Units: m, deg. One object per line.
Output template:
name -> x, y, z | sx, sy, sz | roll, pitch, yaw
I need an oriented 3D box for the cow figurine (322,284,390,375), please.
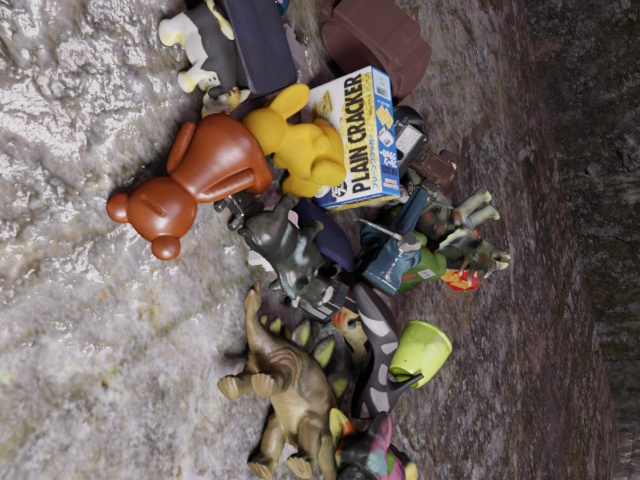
cow figurine -> 0.073, 0.166, 0.954 | 0.127, 0.086, 0.194 | -44, 122, -50

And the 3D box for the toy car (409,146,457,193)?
toy car -> 0.188, -0.180, 1.114 | 0.089, 0.202, 0.053 | -56, 176, -1

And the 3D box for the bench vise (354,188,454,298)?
bench vise -> 0.135, -0.009, 0.939 | 0.240, 0.129, 0.223 | -57, 169, -25

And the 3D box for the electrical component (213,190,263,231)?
electrical component -> -0.118, -0.058, 0.794 | 0.063, 0.021, 0.094 | 59, 42, -26

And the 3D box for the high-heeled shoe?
high-heeled shoe -> 0.067, 0.184, 0.862 | 0.248, 0.145, 0.086 | 58, 10, -21

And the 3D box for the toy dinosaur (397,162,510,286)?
toy dinosaur -> 0.251, -0.071, 1.183 | 0.192, 0.405, 0.131 | -45, 160, -1

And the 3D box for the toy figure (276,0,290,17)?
toy figure -> -0.075, -0.454, 0.915 | 0.064, 0.058, 0.154 | 95, -4, -74

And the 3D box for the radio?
radio -> -0.121, -0.328, 0.811 | 0.131, 0.073, 0.229 | -32, 110, -53

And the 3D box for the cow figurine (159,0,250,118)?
cow figurine -> -0.143, -0.236, 0.737 | 0.068, 0.098, 0.167 | -45, 118, -55

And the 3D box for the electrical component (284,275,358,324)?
electrical component -> 0.012, 0.098, 0.854 | 0.119, 0.075, 0.048 | 33, 52, -12

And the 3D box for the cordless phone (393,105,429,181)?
cordless phone -> 0.125, -0.199, 1.019 | 0.089, 0.146, 0.184 | 27, 26, -16

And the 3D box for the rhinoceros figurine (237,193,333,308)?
rhinoceros figurine -> -0.037, 0.022, 0.732 | 0.190, 0.073, 0.112 | 54, 34, -43

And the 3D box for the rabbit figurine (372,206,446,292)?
rabbit figurine -> 0.159, 0.002, 1.106 | 0.159, 0.121, 0.170 | 25, 45, -41

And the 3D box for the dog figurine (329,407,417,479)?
dog figurine -> 0.077, 0.320, 0.782 | 0.191, 0.109, 0.219 | -48, 134, -59

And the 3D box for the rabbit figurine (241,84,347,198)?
rabbit figurine -> -0.048, -0.160, 0.838 | 0.173, 0.122, 0.162 | 11, 80, -32

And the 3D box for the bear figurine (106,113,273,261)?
bear figurine -> -0.159, -0.063, 0.683 | 0.196, 0.120, 0.132 | -53, 173, -14

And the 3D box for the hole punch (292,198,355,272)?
hole punch -> -0.002, -0.003, 0.887 | 0.142, 0.092, 0.116 | 33, 54, -41

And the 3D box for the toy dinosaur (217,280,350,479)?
toy dinosaur -> -0.022, 0.249, 0.790 | 0.198, 0.105, 0.470 | -51, 133, -51

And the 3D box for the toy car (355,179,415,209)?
toy car -> 0.125, -0.092, 1.082 | 0.201, 0.074, 0.056 | -10, 98, -54

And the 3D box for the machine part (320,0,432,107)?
machine part -> 0.095, -0.349, 0.978 | 0.201, 0.201, 0.087 | 43, 83, 7
